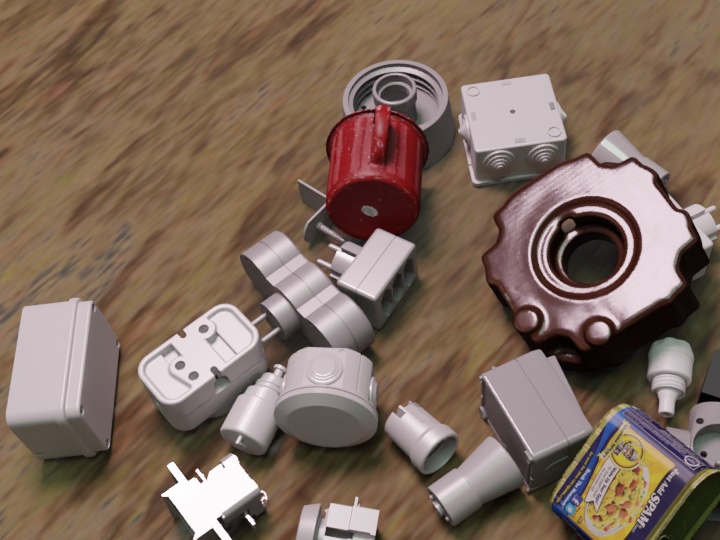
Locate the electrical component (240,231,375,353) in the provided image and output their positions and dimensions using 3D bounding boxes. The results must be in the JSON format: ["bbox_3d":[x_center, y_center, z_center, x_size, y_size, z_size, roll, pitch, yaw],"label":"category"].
[{"bbox_3d":[-0.059,0.033,0.900,0.074,0.052,0.138,-36,59,-18],"label":"electrical component"}]

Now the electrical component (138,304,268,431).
[{"bbox_3d":[-0.125,0.081,0.870,0.095,0.059,0.054,-37,59,-18],"label":"electrical component"}]

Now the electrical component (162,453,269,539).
[{"bbox_3d":[-0.108,0.177,0.815,0.064,0.042,0.081,-33,59,-20],"label":"electrical component"}]

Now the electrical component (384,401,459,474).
[{"bbox_3d":[0.047,0.128,0.832,0.040,0.040,0.046,-38,54,-18],"label":"electrical component"}]

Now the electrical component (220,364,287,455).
[{"bbox_3d":[-0.080,0.110,0.857,0.040,0.040,0.078,17,59,17],"label":"electrical component"}]

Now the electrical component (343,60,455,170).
[{"bbox_3d":[0.034,-0.150,1.010,0.108,0.060,0.108,-3,55,4],"label":"electrical component"}]

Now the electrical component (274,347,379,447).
[{"bbox_3d":[-0.024,0.100,0.835,0.080,0.080,0.051,2,51,8],"label":"electrical component"}]

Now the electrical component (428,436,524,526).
[{"bbox_3d":[0.084,0.161,0.805,0.065,0.044,0.044,-33,58,-10],"label":"electrical component"}]

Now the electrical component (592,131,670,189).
[{"bbox_3d":[0.242,-0.089,0.958,0.044,0.044,0.065,-40,65,-20],"label":"electrical component"}]

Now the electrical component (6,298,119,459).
[{"bbox_3d":[-0.237,0.088,0.868,0.057,0.078,0.113,-7,55,6],"label":"electrical component"}]

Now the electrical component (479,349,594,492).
[{"bbox_3d":[0.133,0.108,0.822,0.061,0.061,0.096,-23,56,-10],"label":"electrical component"}]

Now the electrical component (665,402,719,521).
[{"bbox_3d":[0.246,0.138,0.799,0.079,0.044,0.077,10,57,13],"label":"electrical component"}]

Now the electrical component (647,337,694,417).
[{"bbox_3d":[0.242,0.086,0.842,0.035,0.035,0.061,8,59,12],"label":"electrical component"}]

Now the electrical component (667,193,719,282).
[{"bbox_3d":[0.275,-0.031,0.910,0.077,0.047,0.065,-25,56,-11],"label":"electrical component"}]

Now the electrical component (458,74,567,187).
[{"bbox_3d":[0.141,-0.131,0.993,0.100,0.048,0.099,-8,55,1],"label":"electrical component"}]

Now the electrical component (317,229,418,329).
[{"bbox_3d":[0.000,0.000,0.920,0.077,0.047,0.065,25,61,22],"label":"electrical component"}]

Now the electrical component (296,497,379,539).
[{"bbox_3d":[-0.017,0.198,0.788,0.055,0.048,0.066,9,57,4],"label":"electrical component"}]
